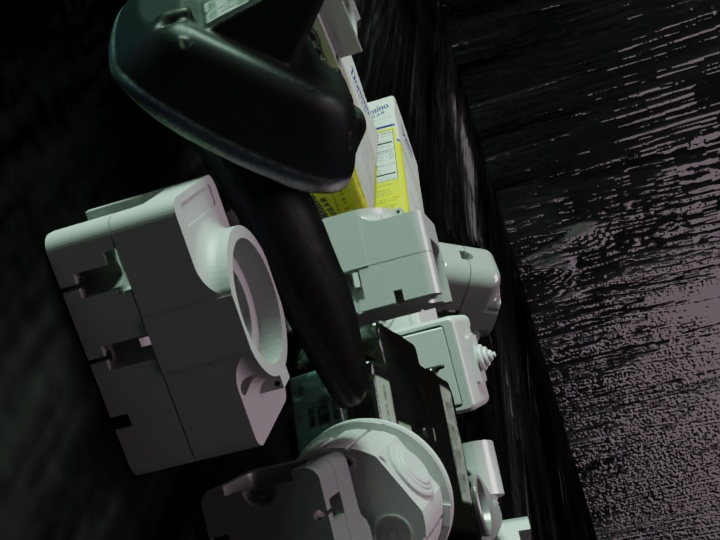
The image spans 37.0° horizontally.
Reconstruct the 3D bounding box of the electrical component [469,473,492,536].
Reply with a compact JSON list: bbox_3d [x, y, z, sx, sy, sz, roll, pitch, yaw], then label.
[{"bbox_3d":[0.063,0.174,0.773,0.045,0.055,0.045,-15,90,-79],"label":"electrical component"}]

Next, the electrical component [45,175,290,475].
[{"bbox_3d":[-0.061,0.018,0.379,0.050,0.056,0.089,-65,138,-73],"label":"electrical component"}]

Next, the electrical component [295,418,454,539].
[{"bbox_3d":[0.000,0.112,0.496,0.051,0.080,0.080,-16,91,-74],"label":"electrical component"}]

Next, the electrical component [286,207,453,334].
[{"bbox_3d":[0.000,0.000,0.609,0.050,0.089,0.055,33,43,-73],"label":"electrical component"}]

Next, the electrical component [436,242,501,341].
[{"bbox_3d":[0.087,0.028,0.957,0.053,0.059,0.095,-102,-156,-56],"label":"electrical component"}]

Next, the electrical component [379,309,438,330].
[{"bbox_3d":[0.027,0.038,0.794,0.100,0.048,0.099,45,32,-68],"label":"electrical component"}]

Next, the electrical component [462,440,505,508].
[{"bbox_3d":[0.111,0.203,1.000,0.043,0.043,0.081,48,29,-66],"label":"electrical component"}]

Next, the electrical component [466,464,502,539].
[{"bbox_3d":[0.077,0.184,0.837,0.055,0.055,0.047,-89,157,-53],"label":"electrical component"}]

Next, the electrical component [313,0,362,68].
[{"bbox_3d":[-0.048,-0.193,0.695,0.078,0.063,0.121,-93,163,-47],"label":"electrical component"}]

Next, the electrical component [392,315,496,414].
[{"bbox_3d":[0.041,0.067,0.704,0.061,0.096,0.061,5,70,-74],"label":"electrical component"}]

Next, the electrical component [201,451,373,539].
[{"bbox_3d":[-0.023,0.124,0.438,0.056,0.050,0.089,7,68,-78],"label":"electrical component"}]
